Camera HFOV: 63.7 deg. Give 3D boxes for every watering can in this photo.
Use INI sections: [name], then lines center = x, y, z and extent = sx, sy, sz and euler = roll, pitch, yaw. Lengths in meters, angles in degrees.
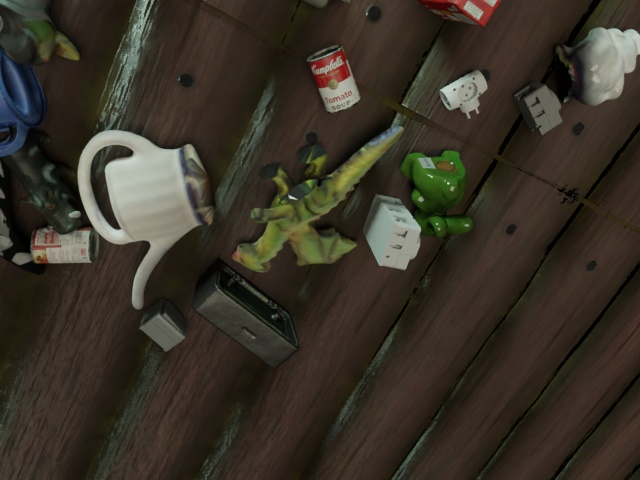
[watering can]
center = -0.301, -0.041, 0.948
extent = 0.224, 0.106, 0.341
euler = -13, 115, -4

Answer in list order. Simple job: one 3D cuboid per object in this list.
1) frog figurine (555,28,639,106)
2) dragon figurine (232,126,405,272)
[frog figurine]
center = 0.535, -0.328, 0.961
extent = 0.159, 0.124, 0.136
euler = -15, 98, 10
[dragon figurine]
center = 0.003, -0.051, 1.021
extent = 0.410, 0.125, 0.237
euler = -23, 134, 3
